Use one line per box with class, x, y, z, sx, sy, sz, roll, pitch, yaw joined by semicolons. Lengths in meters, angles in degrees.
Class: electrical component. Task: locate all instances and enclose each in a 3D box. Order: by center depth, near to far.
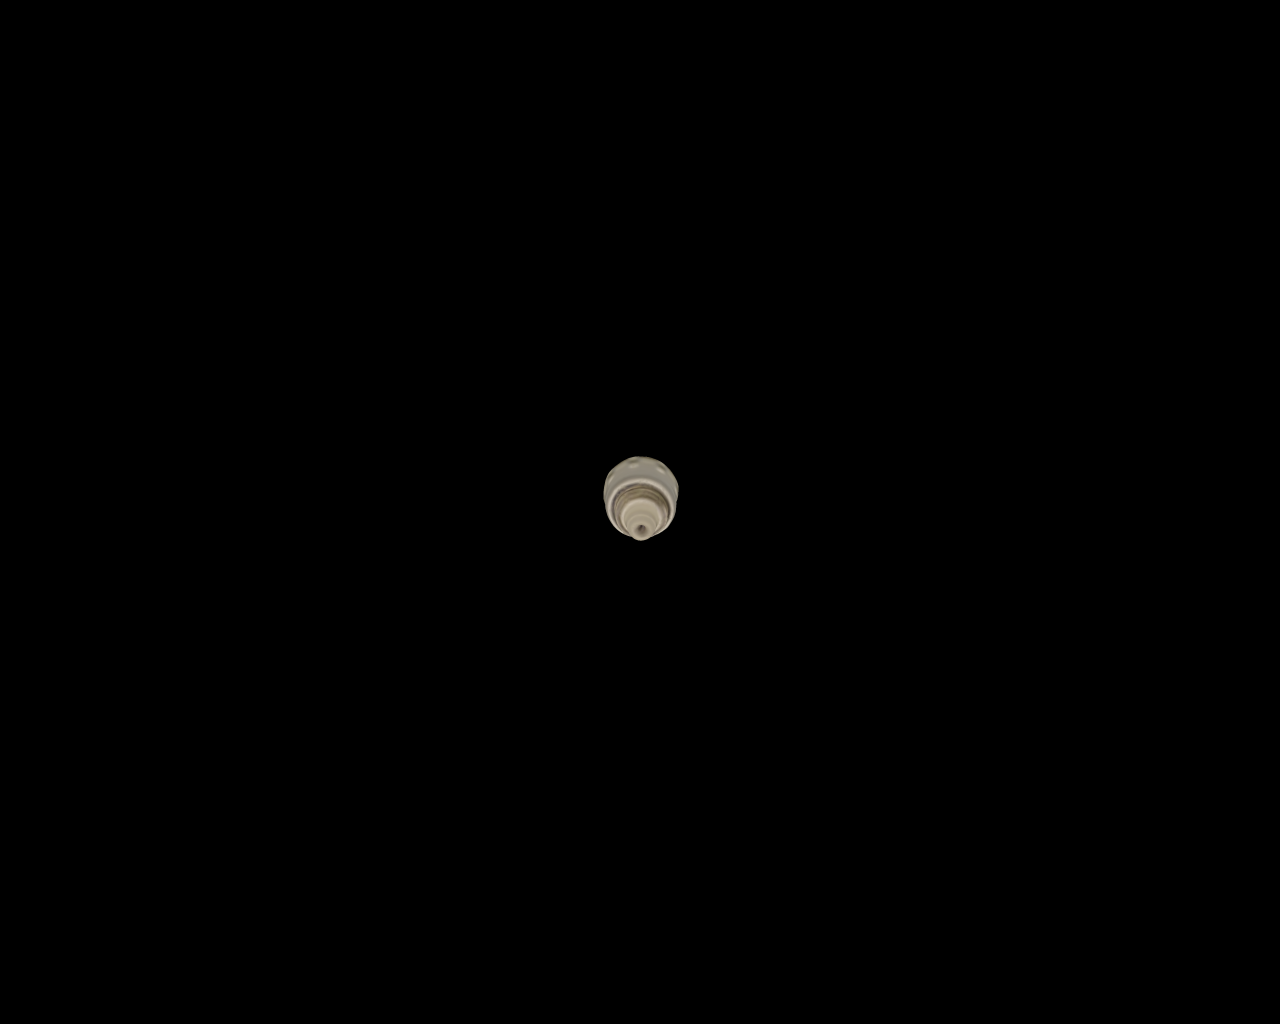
electrical component;0.001;-0.003;0.650;0.048;0.048;0.062;0;27;0
